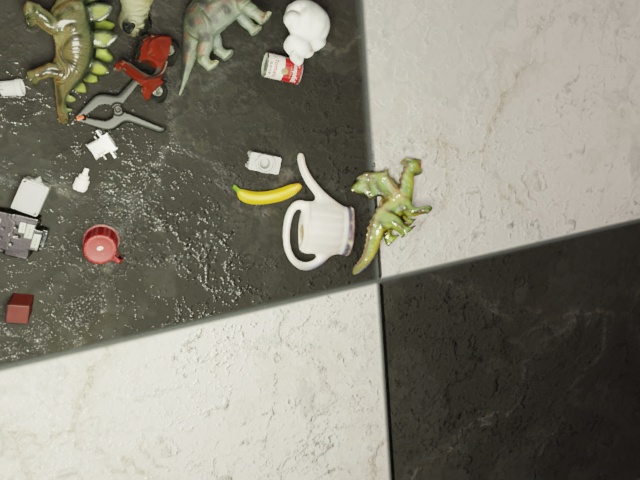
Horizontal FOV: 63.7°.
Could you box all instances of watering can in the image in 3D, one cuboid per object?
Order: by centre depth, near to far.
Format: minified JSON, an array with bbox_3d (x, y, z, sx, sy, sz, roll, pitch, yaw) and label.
[{"bbox_3d":[0.005,-0.078,1.551,0.224,0.104,0.347,6,93,-18],"label":"watering can"}]

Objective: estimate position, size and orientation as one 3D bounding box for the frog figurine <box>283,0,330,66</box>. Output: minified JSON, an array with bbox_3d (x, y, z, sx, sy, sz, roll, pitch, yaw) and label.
[{"bbox_3d":[-0.044,-0.557,1.381,0.135,0.122,0.163,42,52,-42],"label":"frog figurine"}]

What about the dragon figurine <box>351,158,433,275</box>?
[{"bbox_3d":[0.192,-0.105,1.631,0.412,0.122,0.242,-41,96,-8],"label":"dragon figurine"}]
